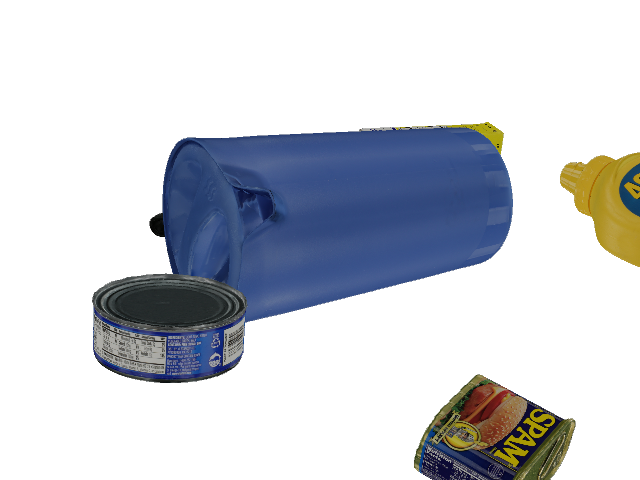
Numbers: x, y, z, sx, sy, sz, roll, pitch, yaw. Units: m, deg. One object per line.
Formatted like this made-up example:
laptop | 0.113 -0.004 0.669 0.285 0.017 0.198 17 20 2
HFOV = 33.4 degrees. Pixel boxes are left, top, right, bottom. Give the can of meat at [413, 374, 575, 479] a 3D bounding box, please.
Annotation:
can of meat | 0.132 0.157 0.816 0.084 0.057 0.101 27 40 28

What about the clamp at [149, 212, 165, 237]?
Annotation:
clamp | -0.050 0.006 1.040 0.209 0.036 0.165 -14 42 -11

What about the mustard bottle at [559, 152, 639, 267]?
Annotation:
mustard bottle | 0.230 -0.011 0.659 0.096 0.058 0.192 -29 38 -31

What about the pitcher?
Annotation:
pitcher | 0.011 -0.017 0.787 0.242 0.145 0.149 -9 35 -28

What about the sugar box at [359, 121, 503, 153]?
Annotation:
sugar box | 0.130 -0.090 1.291 0.176 0.093 0.048 -7 26 -22

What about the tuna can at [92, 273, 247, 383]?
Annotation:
tuna can | -0.084 0.048 0.598 0.086 0.034 0.086 4 17 -1
